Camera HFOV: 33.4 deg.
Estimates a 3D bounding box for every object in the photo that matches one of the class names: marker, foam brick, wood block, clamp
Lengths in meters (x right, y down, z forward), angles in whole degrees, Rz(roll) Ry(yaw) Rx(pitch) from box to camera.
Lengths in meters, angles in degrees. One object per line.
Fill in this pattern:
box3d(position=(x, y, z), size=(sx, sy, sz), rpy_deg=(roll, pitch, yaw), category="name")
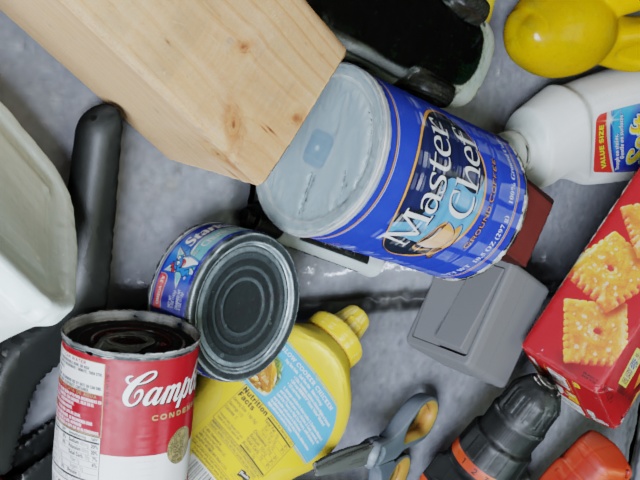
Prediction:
box3d(position=(-0.004, 0.001, 0.674), size=(0.120, 0.020, 0.020), rpy_deg=(21, 88, -44), category="marker")
box3d(position=(0.108, -0.022, 0.730), size=(0.052, 0.078, 0.051), rpy_deg=(30, 83, -41), category="foam brick")
box3d(position=(-0.092, -0.126, 0.510), size=(0.205, 0.091, 0.090), rpy_deg=(43, 73, -40), category="wood block")
box3d(position=(-0.125, 0.044, 0.566), size=(0.209, 0.036, 0.164), rpy_deg=(-52, 131, -21), category="clamp")

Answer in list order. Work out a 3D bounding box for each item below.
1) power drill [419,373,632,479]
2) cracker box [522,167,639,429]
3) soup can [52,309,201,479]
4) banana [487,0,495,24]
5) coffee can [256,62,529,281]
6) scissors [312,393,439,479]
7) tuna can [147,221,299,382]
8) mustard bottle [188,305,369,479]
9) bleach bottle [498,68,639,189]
box3d(position=(0.157, 0.180, 0.813), size=(0.187, 0.057, 0.185), rpy_deg=(14, 119, -43), category="power drill")
box3d(position=(0.247, 0.029, 0.802), size=(0.213, 0.072, 0.164), rpy_deg=(-54, 153, -5), category="cracker box")
box3d(position=(-0.097, 0.093, 0.531), size=(0.068, 0.069, 0.102), rpy_deg=(-5, 107, -41), category="soup can")
box3d(position=(0.072, -0.212, 0.674), size=(0.069, 0.037, 0.197), rpy_deg=(-40, 127, 2), category="banana")
box3d(position=(0.045, -0.038, 0.650), size=(0.140, 0.103, 0.103), rpy_deg=(17, 91, -44), category="coffee can")
box3d(position=(0.032, 0.156, 0.710), size=(0.201, 0.016, 0.096), rpy_deg=(-18, 127, -60), category="scissors")
box3d(position=(-0.051, 0.034, 0.588), size=(0.085, 0.034, 0.086), rpy_deg=(-13, 109, -45), category="tuna can")
box3d(position=(-0.038, 0.105, 0.642), size=(0.191, 0.058, 0.096), rpy_deg=(-42, 99, -27), category="mustard bottle")
box3d(position=(0.224, -0.083, 0.825), size=(0.250, 0.068, 0.103), rpy_deg=(-17, 130, -33), category="bleach bottle")
